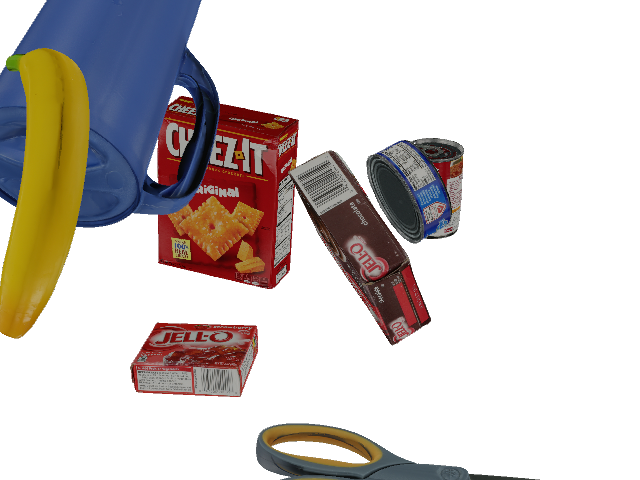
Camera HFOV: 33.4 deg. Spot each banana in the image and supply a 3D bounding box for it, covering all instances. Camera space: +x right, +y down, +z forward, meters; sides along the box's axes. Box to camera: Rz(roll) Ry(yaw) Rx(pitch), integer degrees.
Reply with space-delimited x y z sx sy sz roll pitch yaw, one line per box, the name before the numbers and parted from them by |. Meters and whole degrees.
banana | -0.162 -0.042 0.630 0.037 0.198 0.070 14 -33 -31

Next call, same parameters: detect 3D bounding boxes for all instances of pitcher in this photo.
pitcher | -0.163 -0.135 0.842 0.145 0.242 0.149 -4 -40 24

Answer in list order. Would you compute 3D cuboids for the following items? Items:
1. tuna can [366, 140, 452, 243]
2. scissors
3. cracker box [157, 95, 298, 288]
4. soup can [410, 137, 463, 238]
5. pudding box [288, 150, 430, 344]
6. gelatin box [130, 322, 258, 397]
tuna can | 0.077 -0.043 0.921 0.033 0.086 0.086 -29 7 -14
scissors | 0.054 0.134 0.547 0.202 0.016 0.096 10 26 19
cracker box | -0.119 -0.057 1.336 0.164 0.214 0.072 13 30 16
soup can | 0.132 -0.061 1.256 0.068 0.102 0.068 0 27 0
pudding box | 0.028 0.005 0.732 0.039 0.113 0.090 -29 -34 -3
gelatin box | -0.101 0.095 0.865 0.089 0.030 0.073 2 22 8
